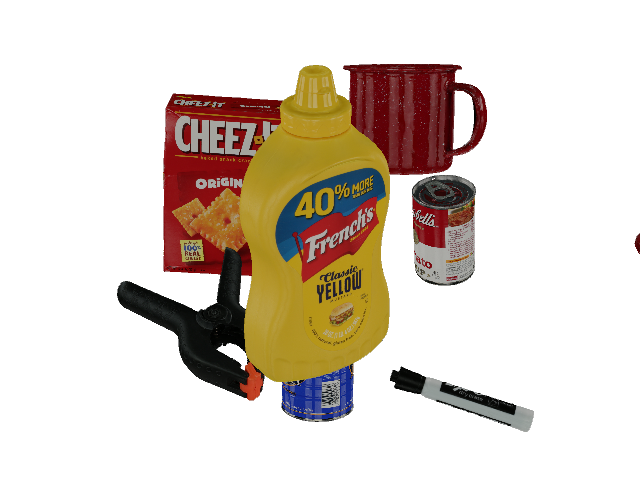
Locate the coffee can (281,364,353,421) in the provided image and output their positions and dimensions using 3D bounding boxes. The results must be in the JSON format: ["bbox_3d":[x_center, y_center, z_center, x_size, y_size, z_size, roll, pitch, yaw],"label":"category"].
[{"bbox_3d":[-0.003,0.166,1.484,0.103,0.140,0.103,0,17,0],"label":"coffee can"}]

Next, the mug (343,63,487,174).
[{"bbox_3d":[0.075,-0.095,0.834,0.117,0.081,0.093,6,13,28],"label":"mug"}]

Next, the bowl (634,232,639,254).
[{"bbox_3d":[0.408,0.029,1.106,0.162,0.055,0.162,-3,22,1],"label":"bowl"}]

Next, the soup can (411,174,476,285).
[{"bbox_3d":[0.134,-0.011,1.156,0.068,0.102,0.068,-4,33,2],"label":"soup can"}]

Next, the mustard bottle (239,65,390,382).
[{"bbox_3d":[-0.002,-0.012,0.643,0.096,0.192,0.058,-18,33,-28],"label":"mustard bottle"}]

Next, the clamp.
[{"bbox_3d":[-0.088,0.069,0.943,0.120,0.039,0.172,-30,53,-25],"label":"clamp"}]

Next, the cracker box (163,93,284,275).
[{"bbox_3d":[-0.108,-0.064,1.310,0.164,0.214,0.072,4,22,-1],"label":"cracker box"}]

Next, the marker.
[{"bbox_3d":[0.116,0.131,0.885,0.121,0.020,0.020,18,2,6],"label":"marker"}]
